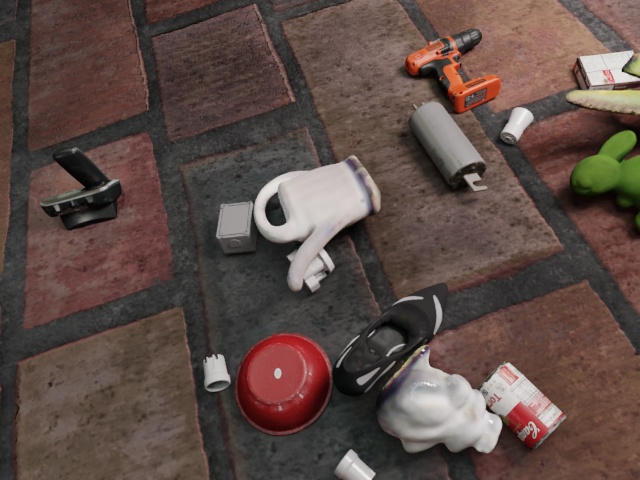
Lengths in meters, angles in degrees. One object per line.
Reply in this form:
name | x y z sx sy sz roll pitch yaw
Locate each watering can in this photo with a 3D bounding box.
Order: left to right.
watering can | 0.003 -0.045 0.887 0.225 0.102 0.354 -21 34 -4

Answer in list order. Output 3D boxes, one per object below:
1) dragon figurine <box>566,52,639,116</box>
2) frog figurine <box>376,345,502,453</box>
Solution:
dragon figurine | 0.625 -0.209 0.882 0.413 0.119 0.247 -21 59 -24
frog figurine | 0.162 0.244 0.712 0.161 0.123 0.136 42 106 19
